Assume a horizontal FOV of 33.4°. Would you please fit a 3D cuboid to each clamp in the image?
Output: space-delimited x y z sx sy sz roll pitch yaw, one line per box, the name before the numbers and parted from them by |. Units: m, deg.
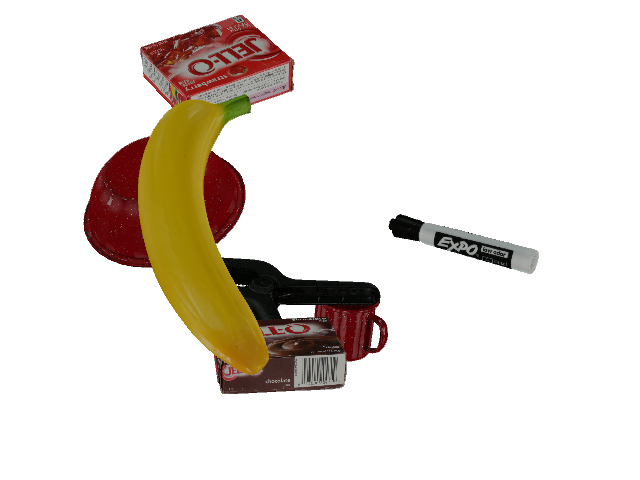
clamp | -0.062 0.065 1.159 0.210 0.036 0.164 16 31 25

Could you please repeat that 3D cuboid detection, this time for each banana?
banana | -0.069 -0.014 0.607 0.069 0.198 0.037 -2 -34 -5

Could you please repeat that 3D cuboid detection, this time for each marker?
marker | 0.108 0.001 0.825 0.121 0.020 0.020 16 8 27

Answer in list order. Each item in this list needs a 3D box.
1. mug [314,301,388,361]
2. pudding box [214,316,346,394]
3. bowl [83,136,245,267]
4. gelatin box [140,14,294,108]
mug | 0.042 0.117 1.463 0.117 0.081 0.093 18 25 30
pudding box | -0.039 0.102 0.964 0.113 0.039 0.090 0 18 -10
bowl | -0.156 -0.051 1.021 0.162 0.162 0.055 0 -43 11
gelatin box | -0.074 -0.125 0.772 0.089 0.030 0.073 -23 48 -24
